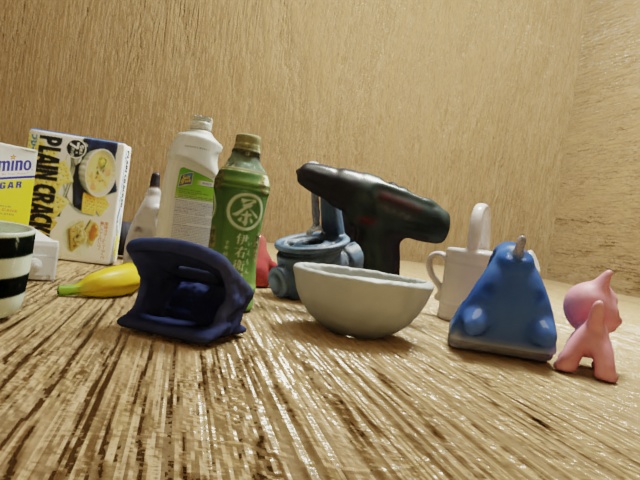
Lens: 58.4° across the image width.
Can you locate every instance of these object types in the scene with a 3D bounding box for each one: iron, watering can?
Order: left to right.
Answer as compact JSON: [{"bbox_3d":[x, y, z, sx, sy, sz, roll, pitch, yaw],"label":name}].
[{"bbox_3d":[0.261,0.038,0.927,0.172,0.194,0.101,8,1,8],"label":"watering can"},{"bbox_3d":[0.229,0.065,0.730,0.118,0.141,0.259,8,1,9],"label":"iron"}]

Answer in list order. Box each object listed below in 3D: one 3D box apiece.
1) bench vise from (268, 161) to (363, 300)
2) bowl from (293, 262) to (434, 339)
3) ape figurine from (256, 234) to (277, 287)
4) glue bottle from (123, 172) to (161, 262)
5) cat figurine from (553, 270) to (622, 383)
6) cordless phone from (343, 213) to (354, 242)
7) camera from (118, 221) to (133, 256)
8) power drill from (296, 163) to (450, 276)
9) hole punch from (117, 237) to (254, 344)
[{"bbox_3d":[0.008,-0.011,0.946,0.121,0.220,0.208,9,2,29],"label":"bench vise"},{"bbox_3d":[0.046,0.074,0.675,0.167,0.075,0.167,8,1,0],"label":"bowl"},{"bbox_3d":[-0.112,0.035,1.006,0.077,0.092,0.076,8,1,2],"label":"ape figurine"},{"bbox_3d":[-0.297,-0.033,1.005,0.078,0.173,0.037,9,2,18],"label":"glue bottle"},{"bbox_3d":[0.311,0.091,0.657,0.067,0.118,0.128,9,2,23],"label":"cat figurine"},{"bbox_3d":[0.010,0.004,1.064,0.148,0.185,0.093,7,2,-32],"label":"cordless phone"},{"bbox_3d":[-0.363,-0.010,1.180,0.137,0.101,0.142,7,2,-33],"label":"camera"},{"bbox_3d":[0.066,0.006,0.824,0.229,0.208,0.075,8,1,-5],"label":"power drill"},{"bbox_3d":[-0.125,0.044,0.547,0.108,0.091,0.101,9,1,16],"label":"hole punch"}]
